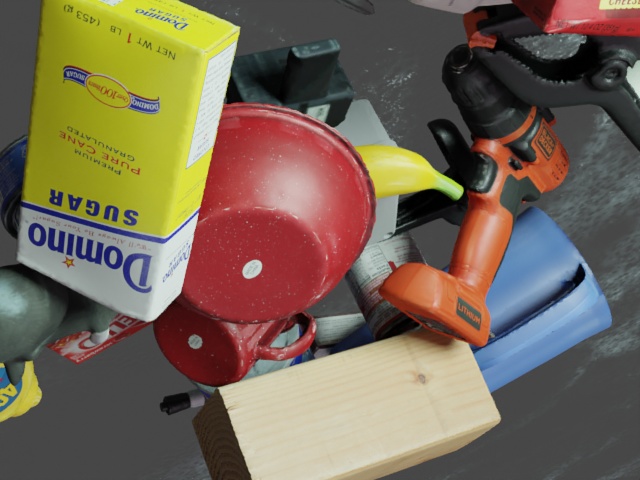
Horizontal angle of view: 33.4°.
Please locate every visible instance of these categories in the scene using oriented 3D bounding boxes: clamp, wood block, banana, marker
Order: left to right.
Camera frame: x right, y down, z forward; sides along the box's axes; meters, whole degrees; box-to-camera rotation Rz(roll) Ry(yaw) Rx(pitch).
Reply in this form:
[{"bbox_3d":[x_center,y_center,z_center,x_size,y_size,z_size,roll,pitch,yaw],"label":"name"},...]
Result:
[{"bbox_3d":[-0.100,0.150,1.054,0.121,0.020,0.020,-13,150,-24],"label":"marker"},{"bbox_3d":[-0.009,-0.016,0.695,0.198,0.037,0.069,-22,112,13],"label":"banana"},{"bbox_3d":[0.020,0.139,0.817,0.205,0.091,0.090,-13,159,-26],"label":"wood block"},{"bbox_3d":[0.108,-0.037,0.875,0.171,0.039,0.120,12,132,-48],"label":"clamp"},{"bbox_3d":[0.192,-0.114,0.713,0.209,0.036,0.165,4,138,-10],"label":"clamp"}]

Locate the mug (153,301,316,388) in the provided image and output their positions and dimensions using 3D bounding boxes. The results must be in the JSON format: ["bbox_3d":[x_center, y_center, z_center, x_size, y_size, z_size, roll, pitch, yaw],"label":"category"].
[{"bbox_3d":[-0.060,0.059,0.794,0.081,0.117,0.093,-49,152,-47],"label":"mug"}]

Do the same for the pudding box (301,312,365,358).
[{"bbox_3d":[0.013,0.110,1.061,0.113,0.039,0.090,-5,145,-39],"label":"pudding box"}]

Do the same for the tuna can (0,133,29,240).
[{"bbox_3d":[-0.158,-0.033,0.660,0.086,0.034,0.086,-20,153,-11],"label":"tuna can"}]

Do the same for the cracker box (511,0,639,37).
[{"bbox_3d":[0.200,-0.206,0.529,0.164,0.072,0.214,-1,128,-23],"label":"cracker box"}]

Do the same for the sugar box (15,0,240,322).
[{"bbox_3d":[-0.107,-0.046,0.567,0.048,0.093,0.176,-49,160,-55],"label":"sugar box"}]

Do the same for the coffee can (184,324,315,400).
[{"bbox_3d":[-0.058,0.106,0.920,0.103,0.103,0.140,-25,153,-2],"label":"coffee can"}]

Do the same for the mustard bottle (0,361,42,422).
[{"bbox_3d":[-0.265,0.095,0.771,0.096,0.058,0.191,-32,153,9],"label":"mustard bottle"}]

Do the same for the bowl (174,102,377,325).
[{"bbox_3d":[-0.043,-0.001,0.646,0.162,0.055,0.162,-2,129,-3],"label":"bowl"}]

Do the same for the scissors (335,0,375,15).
[{"bbox_3d":[-0.017,-0.168,0.561,0.201,0.016,0.096,1,143,-43],"label":"scissors"}]

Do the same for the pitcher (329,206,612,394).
[{"bbox_3d":[0.136,0.085,0.976,0.243,0.145,0.149,-32,145,-3],"label":"pitcher"}]

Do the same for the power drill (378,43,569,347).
[{"bbox_3d":[0.111,-0.028,0.776,0.184,0.057,0.187,37,76,-50],"label":"power drill"}]

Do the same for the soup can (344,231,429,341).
[{"bbox_3d":[0.058,0.033,0.889,0.068,0.102,0.068,-20,153,-11],"label":"soup can"}]

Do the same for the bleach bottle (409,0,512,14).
[{"bbox_3d":[0.143,-0.187,0.616,0.250,0.068,0.103,-14,147,-17],"label":"bleach bottle"}]

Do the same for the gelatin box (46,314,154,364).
[{"bbox_3d":[-0.168,0.055,0.813,0.089,0.030,0.073,-28,153,5],"label":"gelatin box"}]
